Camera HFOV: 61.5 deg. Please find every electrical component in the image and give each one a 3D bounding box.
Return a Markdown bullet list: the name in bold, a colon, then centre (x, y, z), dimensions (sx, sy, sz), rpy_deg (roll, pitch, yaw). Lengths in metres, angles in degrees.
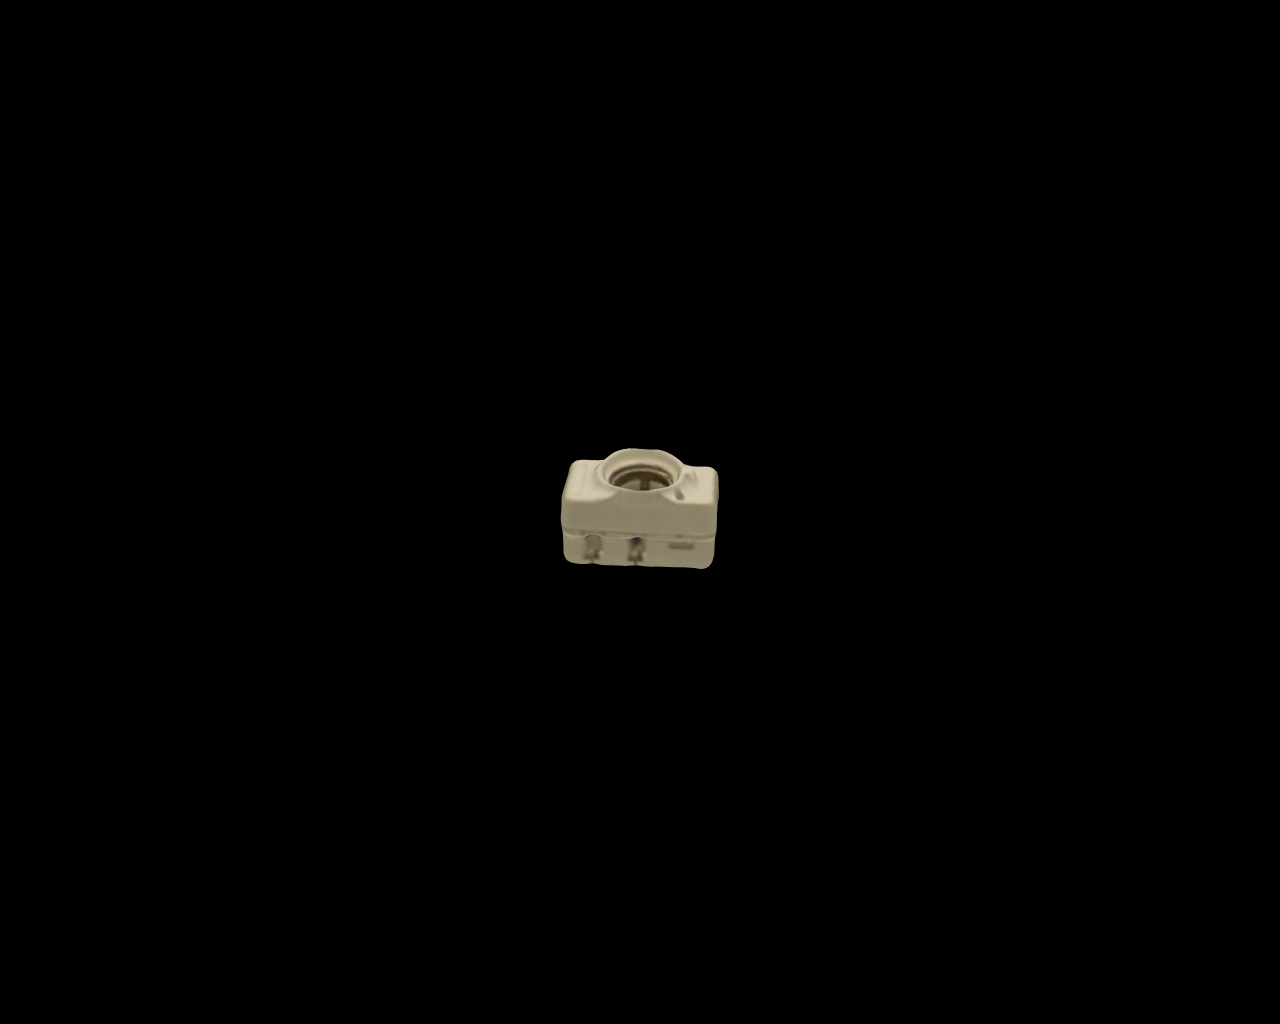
- **electrical component**: centre (0.001, -0.003, 0.650), dimensions (0.089, 0.055, 0.050), rpy_deg (3, 32, 5)
